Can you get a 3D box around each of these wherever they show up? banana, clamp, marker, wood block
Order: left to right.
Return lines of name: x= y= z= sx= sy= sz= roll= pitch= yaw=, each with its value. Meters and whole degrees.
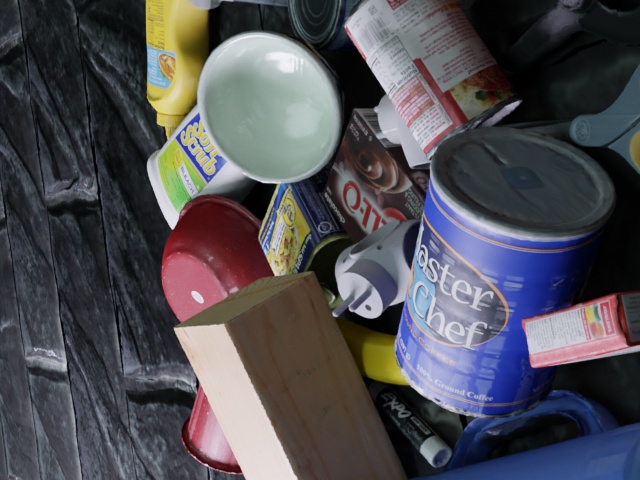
wood block: x=-0.017 y=0.138 z=0.827 sx=0.091 sy=0.090 sz=0.206 roll=-10 pitch=106 yaw=58
banana: x=0.057 y=0.077 z=0.797 sx=0.198 sy=0.037 sz=0.069 roll=-25 pitch=84 yaw=61
marker: x=0.060 y=0.132 z=0.826 sx=0.121 sy=0.020 sz=0.020 roll=44 pitch=132 yaw=48
clamp: x=0.137 y=-0.152 z=0.582 sx=0.172 sy=0.039 sz=0.120 roll=2 pitch=132 yaw=57

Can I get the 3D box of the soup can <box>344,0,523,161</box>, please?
soup can: x=0.068 y=-0.109 z=0.658 sx=0.102 sy=0.068 sz=0.069 roll=58 pitch=146 yaw=6

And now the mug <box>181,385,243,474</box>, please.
mug: x=-0.075 y=0.152 z=1.010 sx=0.117 sy=0.093 sz=0.082 roll=-78 pitch=4 yaw=-63

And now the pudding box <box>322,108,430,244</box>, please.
pudding box: x=0.052 y=-0.030 z=0.785 sx=0.113 sy=0.039 sz=0.090 roll=59 pitch=143 yaw=35

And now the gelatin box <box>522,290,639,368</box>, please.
gelatin box: x=0.164 y=0.043 z=0.558 sx=0.073 sy=0.089 sz=0.030 roll=-26 pitch=71 yaw=59

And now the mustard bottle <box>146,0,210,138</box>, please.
mustard bottle: x=-0.142 y=-0.190 z=1.064 sx=0.096 sy=0.058 sz=0.192 roll=28 pitch=120 yaw=55

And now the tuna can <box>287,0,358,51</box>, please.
tuna can: x=0.008 y=-0.190 z=0.829 sx=0.086 sy=0.033 sz=0.086 roll=20 pitch=114 yaw=57

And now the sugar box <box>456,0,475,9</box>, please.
sugar box: x=0.098 y=-0.234 z=0.653 sx=0.176 sy=0.048 sz=0.093 roll=-54 pitch=52 yaw=49

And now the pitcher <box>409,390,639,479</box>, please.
pitcher: x=0.137 y=0.169 z=0.612 sx=0.243 sy=0.144 sz=0.149 roll=-38 pitch=76 yaw=52

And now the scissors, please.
scissors: x=0.162 y=-0.080 z=0.607 sx=0.202 sy=0.016 sz=0.096 roll=33 pitch=122 yaw=53

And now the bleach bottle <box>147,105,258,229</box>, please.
bleach bottle: x=-0.081 y=-0.101 z=0.976 sx=0.251 sy=0.067 sz=0.102 roll=-46 pitch=60 yaw=51

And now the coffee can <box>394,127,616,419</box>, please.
coffee can: x=0.104 y=0.020 z=0.627 sx=0.103 sy=0.102 sz=0.140 roll=51 pitch=145 yaw=42

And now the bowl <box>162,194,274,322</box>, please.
bowl: x=-0.095 y=0.042 z=0.981 sx=0.162 sy=0.055 sz=0.162 roll=25 pitch=131 yaw=32

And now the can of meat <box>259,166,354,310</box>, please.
can of meat: x=-0.006 y=0.001 z=0.874 sx=0.084 sy=0.057 sz=0.102 roll=62 pitch=145 yaw=34
